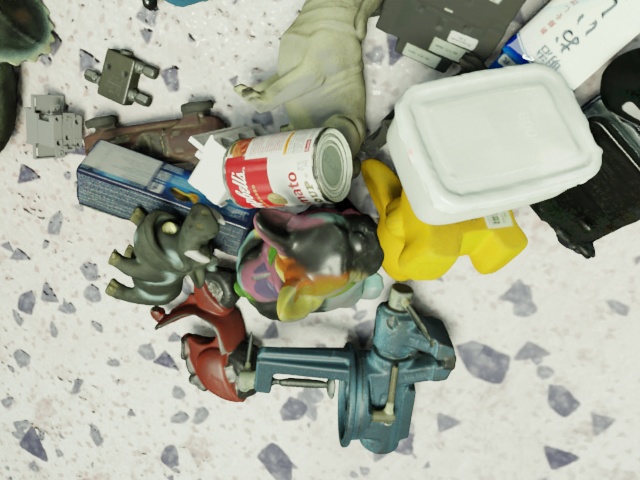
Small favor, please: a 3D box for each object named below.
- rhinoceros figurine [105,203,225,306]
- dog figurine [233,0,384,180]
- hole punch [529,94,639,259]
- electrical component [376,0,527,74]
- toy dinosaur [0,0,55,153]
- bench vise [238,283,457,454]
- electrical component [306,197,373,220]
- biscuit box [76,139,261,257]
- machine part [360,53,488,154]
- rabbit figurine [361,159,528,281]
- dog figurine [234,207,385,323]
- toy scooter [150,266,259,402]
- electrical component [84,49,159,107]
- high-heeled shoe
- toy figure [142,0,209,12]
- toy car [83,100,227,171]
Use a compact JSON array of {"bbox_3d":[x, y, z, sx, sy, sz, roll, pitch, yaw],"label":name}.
[{"bbox_3d":[-0.172,0.021,0.601,0.112,0.073,0.190,28,140,-15],"label":"rhinoceros figurine"},{"bbox_3d":[0.026,-0.178,0.559,0.190,0.121,0.172,-47,124,4],"label":"dog figurine"},{"bbox_3d":[0.266,-0.069,0.530,0.142,0.092,0.116,47,141,-4],"label":"hole punch"},{"bbox_3d":[0.119,-0.219,0.498,0.115,0.134,0.058,26,66,-4],"label":"electrical component"},{"bbox_3d":[-0.451,-0.179,0.680,0.192,0.131,0.404,25,116,8],"label":"toy dinosaur"},{"bbox_3d":[0.027,0.149,0.621,0.241,0.129,0.223,4,123,-3],"label":"bench vise"},{"bbox_3d":[-0.001,-0.002,0.633,0.075,0.048,0.119,44,112,1],"label":"electrical component"},{"bbox_3d":[-0.173,-0.046,0.628,0.203,0.059,0.062,20,138,-6],"label":"biscuit box"},{"bbox_3d":[0.105,-0.133,0.533,0.139,0.084,0.039,-29,94,44],"label":"machine part"},{"bbox_3d":[0.098,-0.018,0.556,0.122,0.173,0.162,-17,72,-19],"label":"rabbit figurine"},{"bbox_3d":[-0.026,0.024,0.501,0.192,0.219,0.108,-14,85,17],"label":"dog figurine"},{"bbox_3d":[-0.151,0.126,0.698,0.135,0.075,0.183,-10,99,18],"label":"toy scooter"},{"bbox_3d":[-0.245,-0.202,0.659,0.094,0.021,0.063,24,110,9],"label":"electrical component"},{"bbox_3d":[0.358,-0.094,0.455,0.249,0.145,0.086,26,111,9],"label":"high-heeled shoe"},{"bbox_3d":[-0.122,-0.300,0.566,0.180,0.082,0.089,-5,107,18],"label":"toy figure"},{"bbox_3d":[-0.207,-0.116,0.658,0.202,0.053,0.089,-3,108,15],"label":"toy car"}]
